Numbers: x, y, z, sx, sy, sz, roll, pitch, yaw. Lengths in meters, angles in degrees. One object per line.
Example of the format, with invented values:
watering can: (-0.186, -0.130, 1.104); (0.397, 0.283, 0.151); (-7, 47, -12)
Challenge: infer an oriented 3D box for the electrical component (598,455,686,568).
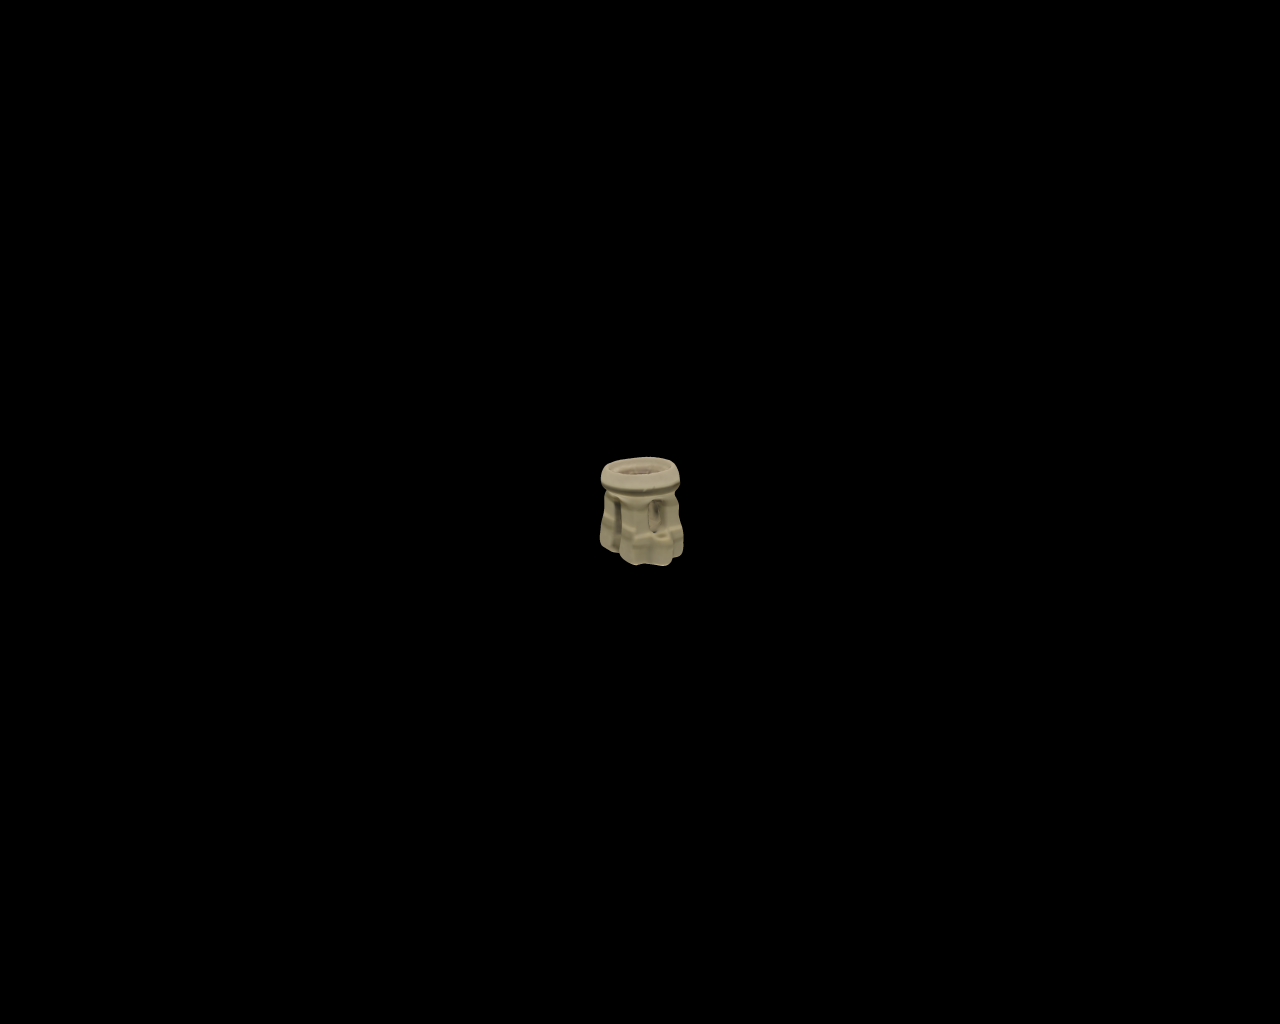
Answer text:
electrical component: (0.001, -0.003, 0.650); (0.048, 0.055, 0.066); (-11, 21, -30)
